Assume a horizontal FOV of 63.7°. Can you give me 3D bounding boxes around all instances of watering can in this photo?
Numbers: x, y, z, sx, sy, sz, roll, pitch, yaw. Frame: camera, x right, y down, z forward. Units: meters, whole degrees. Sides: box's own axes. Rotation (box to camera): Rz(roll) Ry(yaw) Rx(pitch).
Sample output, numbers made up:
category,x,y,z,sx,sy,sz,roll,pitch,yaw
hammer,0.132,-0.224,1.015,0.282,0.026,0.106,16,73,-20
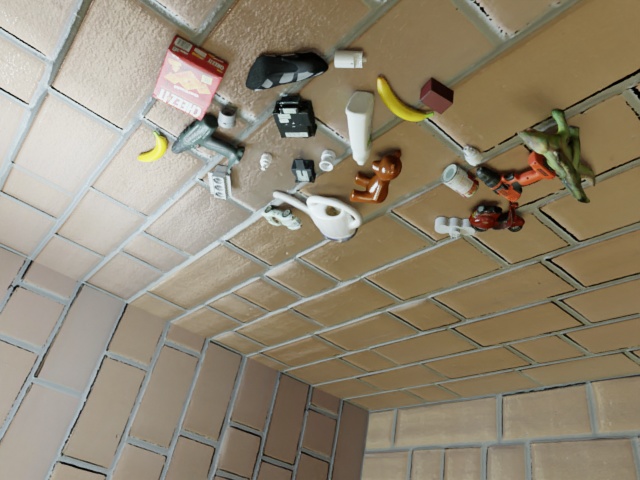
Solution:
category,x,y,z,sx,sy,sz,roll,pitch,yaw
watering can,0.006,-0.095,1.893,0.349,0.106,0.220,14,153,27

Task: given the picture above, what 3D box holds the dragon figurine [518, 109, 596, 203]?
category,x,y,z,sx,sy,sz,roll,pitch,yaw
dragon figurine,0.668,-0.193,1.391,0.406,0.249,0.120,34,136,-25
